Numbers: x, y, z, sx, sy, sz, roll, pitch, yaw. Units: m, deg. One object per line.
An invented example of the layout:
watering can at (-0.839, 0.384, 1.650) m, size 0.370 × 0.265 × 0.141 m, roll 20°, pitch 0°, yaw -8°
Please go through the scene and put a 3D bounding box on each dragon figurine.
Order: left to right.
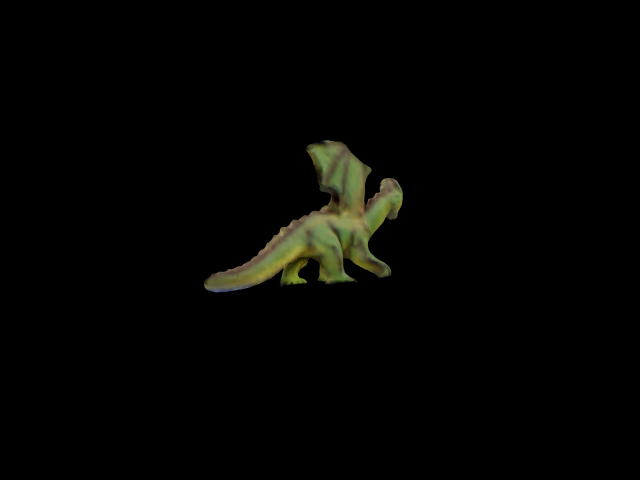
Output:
dragon figurine at (0.003, -0.043, 0.850) m, size 0.411 × 0.243 × 0.122 m, roll 0°, pitch -1°, yaw -40°
